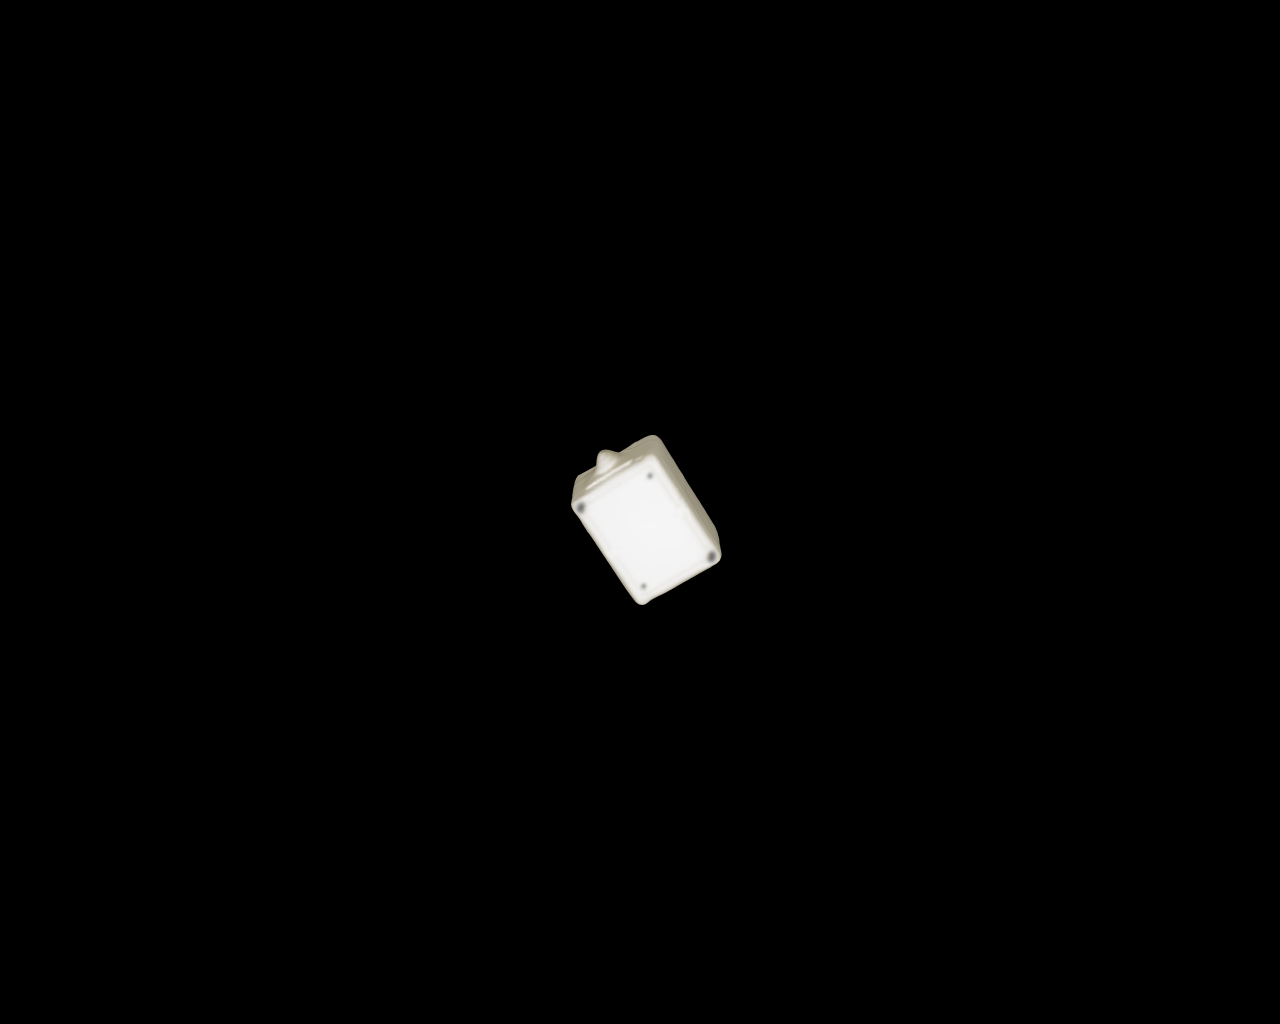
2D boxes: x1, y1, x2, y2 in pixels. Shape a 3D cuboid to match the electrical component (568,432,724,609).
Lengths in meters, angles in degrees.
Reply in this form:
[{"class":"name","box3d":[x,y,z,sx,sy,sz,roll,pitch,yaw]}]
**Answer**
[{"class":"electrical component","box3d":[0.001,-0.003,0.650,0.061,0.096,0.061,-30,16,9]}]
